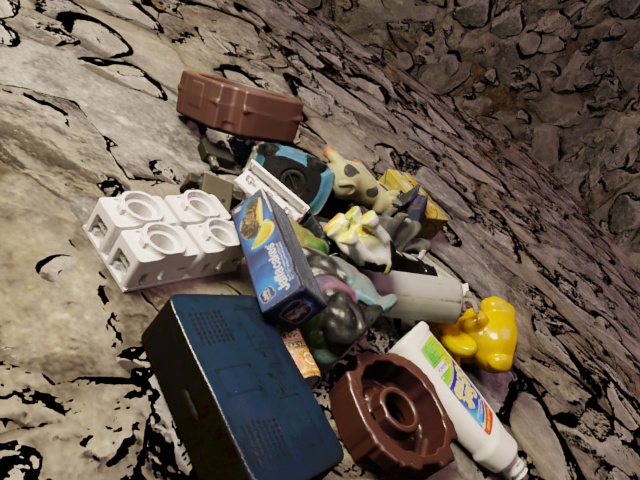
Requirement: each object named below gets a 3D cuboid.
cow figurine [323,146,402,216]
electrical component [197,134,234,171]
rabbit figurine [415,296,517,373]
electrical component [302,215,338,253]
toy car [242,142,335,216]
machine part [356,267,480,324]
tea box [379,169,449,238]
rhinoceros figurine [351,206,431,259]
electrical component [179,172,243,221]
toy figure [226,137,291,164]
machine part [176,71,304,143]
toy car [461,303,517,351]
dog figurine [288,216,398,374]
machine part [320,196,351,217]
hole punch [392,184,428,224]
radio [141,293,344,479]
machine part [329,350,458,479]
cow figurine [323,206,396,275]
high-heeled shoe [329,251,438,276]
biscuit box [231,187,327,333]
[{"bbox_3d":[0.083,-0.102,1.070,0.194,0.085,0.127,15,34,-52],"label":"cow figurine"},{"bbox_3d":[-0.184,-0.153,0.962,0.063,0.021,0.094,15,36,-38],"label":"electrical component"},{"bbox_3d":[0.241,0.168,0.931,0.173,0.121,0.162,25,37,3],"label":"rabbit figurine"},{"bbox_3d":[-0.002,-0.003,0.932,0.119,0.047,0.075,10,39,-45],"label":"electrical component"},{"bbox_3d":[-0.058,-0.114,0.988,0.162,0.109,0.103,22,7,-3],"label":"toy car"},{"bbox_3d":[0.138,0.089,0.866,0.243,0.079,0.079,7,35,-6],"label":"machine part"},{"bbox_3d":[0.217,-0.086,1.291,0.098,0.068,0.170,5,44,-45],"label":"tea box"},{"bbox_3d":[0.131,-0.005,1.032,0.190,0.112,0.073,7,11,-26],"label":"rhinoceros figurine"},{"bbox_3d":[-0.166,-0.067,0.839,0.102,0.045,0.078,14,65,-34],"label":"electrical component"},{"bbox_3d":[-0.113,-0.169,1.028,0.154,0.064,0.058,-4,74,-51],"label":"toy figure"},{"bbox_3d":[-0.149,-0.247,1.007,0.201,0.087,0.201,-4,25,-46],"label":"machine part"},{"bbox_3d":[0.302,0.160,1.048,0.202,0.053,0.089,37,31,-7],"label":"toy car"},{"bbox_3d":[-0.015,0.062,0.764,0.219,0.108,0.191,41,30,14],"label":"dog figurine"},{"bbox_3d":[0.022,-0.090,1.100,0.084,0.039,0.139,49,27,2],"label":"machine part"},{"bbox_3d":[0.190,-0.049,1.163,0.092,0.116,0.142,48,29,0],"label":"hole punch"},{"bbox_3d":[-0.082,0.164,0.567,0.131,0.073,0.230,3,46,-49],"label":"radio"},{"bbox_3d":[0.094,0.227,0.698,0.179,0.056,0.179,28,31,-19],"label":"machine part"},{"bbox_3d":[0.063,0.002,0.839,0.098,0.068,0.167,50,-5,-15],"label":"cow figurine"},{"bbox_3d":[0.107,0.051,0.977,0.249,0.086,0.145,14,2,-12],"label":"high-heeled shoe"},{"bbox_3d":[-0.058,0.020,0.690,0.062,0.059,0.203,47,11,-42],"label":"biscuit box"}]
